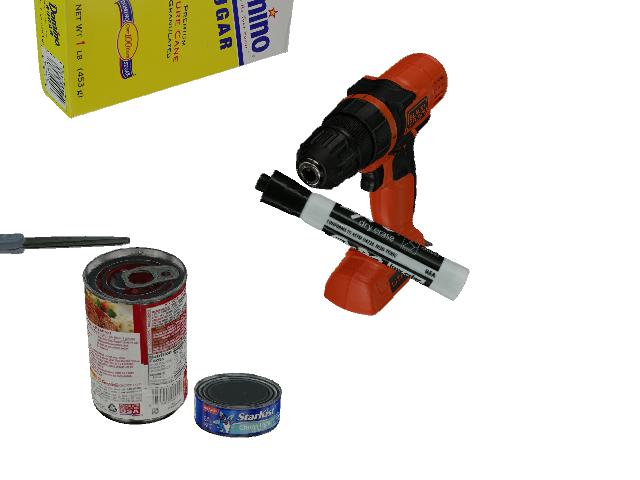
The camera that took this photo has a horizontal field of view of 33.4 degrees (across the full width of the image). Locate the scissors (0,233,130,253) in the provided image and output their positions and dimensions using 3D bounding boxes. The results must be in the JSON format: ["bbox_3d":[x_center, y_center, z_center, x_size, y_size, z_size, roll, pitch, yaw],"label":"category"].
[{"bbox_3d":[-0.266,0.010,0.871,0.202,0.016,0.096,5,24,6],"label":"scissors"}]

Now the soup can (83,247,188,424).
[{"bbox_3d":[-0.124,0.065,0.725,0.068,0.102,0.068,2,29,-2],"label":"soup can"}]

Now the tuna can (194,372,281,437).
[{"bbox_3d":[-0.081,0.161,1.044,0.086,0.034,0.086,3,14,-1],"label":"tuna can"}]

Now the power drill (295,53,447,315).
[{"bbox_3d":[0.040,-0.036,0.841,0.057,0.188,0.184,22,41,26],"label":"power drill"}]

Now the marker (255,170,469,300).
[{"bbox_3d":[0.021,-0.004,0.563,0.121,0.020,0.020,27,1,1],"label":"marker"}]

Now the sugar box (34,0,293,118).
[{"bbox_3d":[-0.095,-0.148,0.686,0.175,0.093,0.048,-22,48,-32],"label":"sugar box"}]
